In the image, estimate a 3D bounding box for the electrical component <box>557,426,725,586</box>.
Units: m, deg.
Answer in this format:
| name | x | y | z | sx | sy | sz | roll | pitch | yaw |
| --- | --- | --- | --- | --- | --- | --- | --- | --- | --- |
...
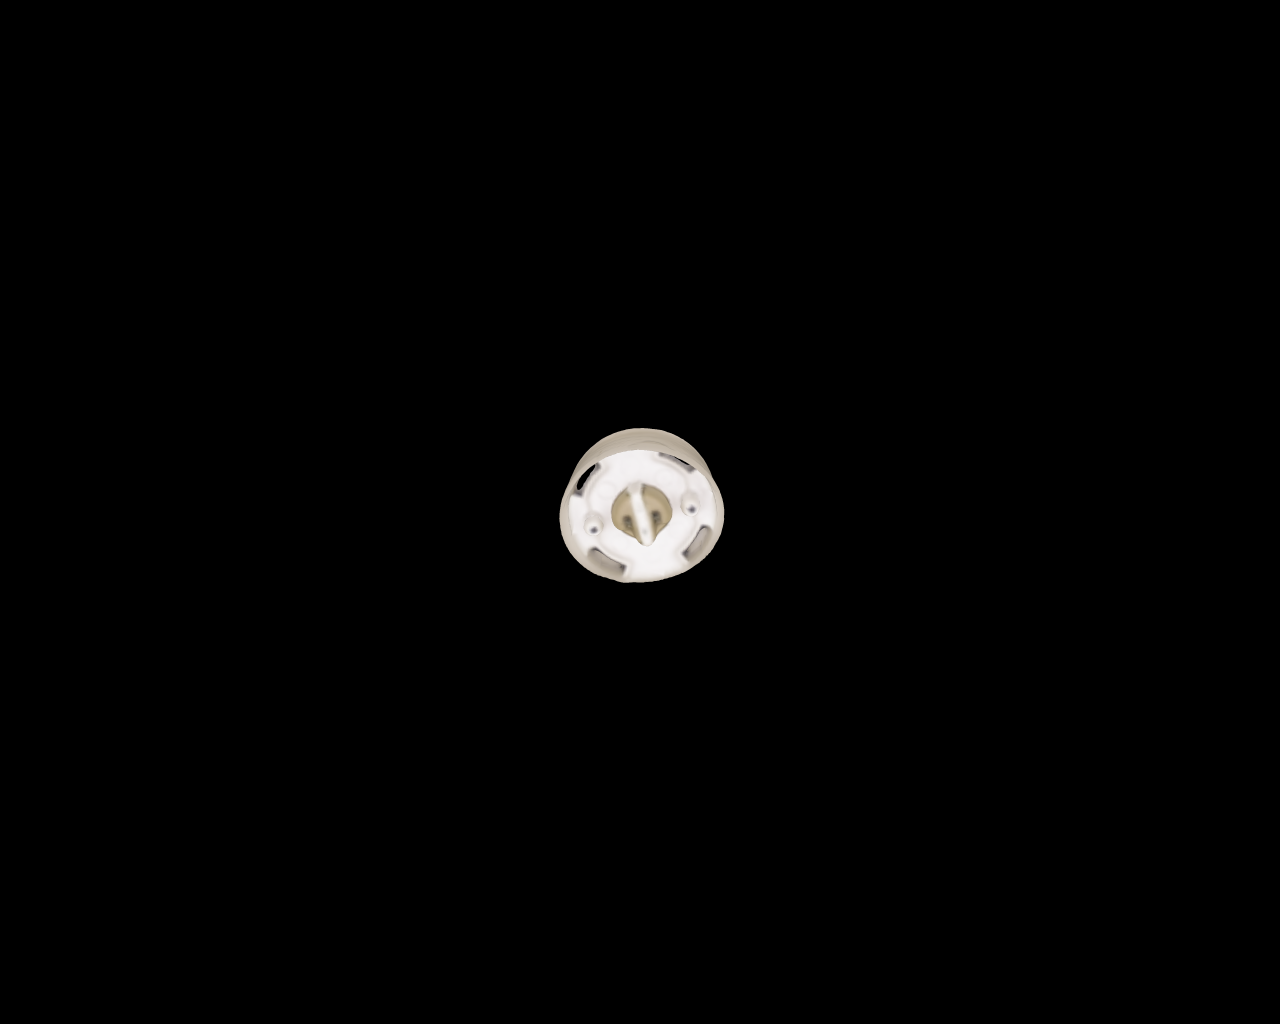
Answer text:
| name | x | y | z | sx | sy | sz | roll | pitch | yaw |
| --- | --- | --- | --- | --- | --- | --- | --- | --- | --- |
| electrical component | 0.001 | -0.003 | 0.650 | 0.099 | 0.099 | 0.064 | 0 | 23 | 0 |
